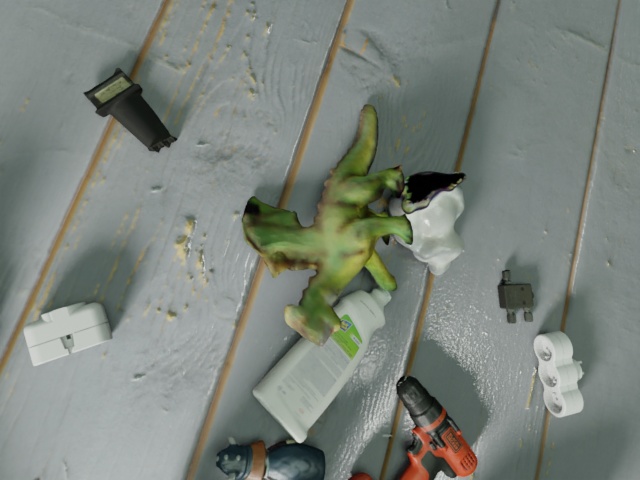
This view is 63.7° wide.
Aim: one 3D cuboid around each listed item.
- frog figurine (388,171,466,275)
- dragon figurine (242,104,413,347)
[{"bbox_3d":[0.185,-0.029,0.855,0.139,0.123,0.156,-41,131,-27],"label":"frog figurine"},{"bbox_3d":[0.002,-0.040,0.788,0.243,0.119,0.419,-2,62,-9],"label":"dragon figurine"}]
